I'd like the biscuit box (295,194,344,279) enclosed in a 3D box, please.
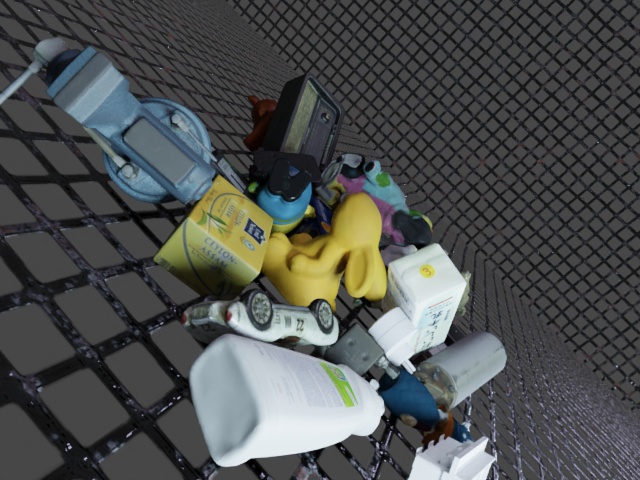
[{"bbox_3d":[-0.002,-0.003,0.914,0.062,0.059,0.203,37,18,-25],"label":"biscuit box"}]

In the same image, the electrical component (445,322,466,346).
[{"bbox_3d":[0.240,0.191,1.026,0.115,0.058,0.134,50,18,12],"label":"electrical component"}]

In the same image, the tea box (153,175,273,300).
[{"bbox_3d":[-0.117,-0.004,0.631,0.098,0.068,0.170,39,16,-15],"label":"tea box"}]

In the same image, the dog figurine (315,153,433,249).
[{"bbox_3d":[0.115,-0.056,1.016,0.219,0.108,0.192,37,-4,-33],"label":"dog figurine"}]

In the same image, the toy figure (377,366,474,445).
[{"bbox_3d":[0.140,0.228,0.699,0.154,0.064,0.058,46,-22,-12],"label":"toy figure"}]

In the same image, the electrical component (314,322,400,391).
[{"bbox_3d":[0.039,0.145,0.651,0.102,0.078,0.045,52,-7,6],"label":"electrical component"}]

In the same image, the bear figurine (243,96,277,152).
[{"bbox_3d":[-0.116,-0.245,1.189,0.120,0.132,0.196,35,1,-34],"label":"bear figurine"}]

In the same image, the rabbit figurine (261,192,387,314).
[{"bbox_3d":[0.019,0.017,0.723,0.162,0.173,0.121,49,12,29],"label":"rabbit figurine"}]

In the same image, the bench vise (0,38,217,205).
[{"bbox_3d":[-0.216,-0.123,0.615,0.223,0.129,0.241,30,-3,-9],"label":"bench vise"}]

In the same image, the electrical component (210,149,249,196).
[{"bbox_3d":[-0.128,-0.061,0.739,0.119,0.048,0.075,53,15,-12],"label":"electrical component"}]

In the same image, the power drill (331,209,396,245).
[{"bbox_3d":[0.082,-0.027,1.132,0.232,0.086,0.207,25,18,-23],"label":"power drill"}]

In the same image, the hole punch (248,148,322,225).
[{"bbox_3d":[-0.065,-0.092,0.914,0.116,0.092,0.142,7,35,-14],"label":"hole punch"}]

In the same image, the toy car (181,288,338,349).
[{"bbox_3d":[-0.052,0.085,0.553,0.201,0.074,0.056,17,68,-57],"label":"toy car"}]

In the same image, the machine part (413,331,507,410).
[{"bbox_3d":[0.216,0.197,0.827,0.243,0.079,0.079,-15,58,-46],"label":"machine part"}]

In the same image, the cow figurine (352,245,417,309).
[{"bbox_3d":[0.088,0.066,0.866,0.098,0.167,0.068,5,59,-17],"label":"cow figurine"}]

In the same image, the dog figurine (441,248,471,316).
[{"bbox_3d":[0.252,0.120,1.193,0.172,0.121,0.190,44,30,10],"label":"dog figurine"}]

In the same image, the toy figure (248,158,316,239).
[{"bbox_3d":[-0.057,-0.052,0.757,0.082,0.089,0.180,54,-12,5],"label":"toy figure"}]

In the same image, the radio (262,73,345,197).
[{"bbox_3d":[-0.035,-0.199,1.064,0.131,0.073,0.229,34,63,-38],"label":"radio"}]
